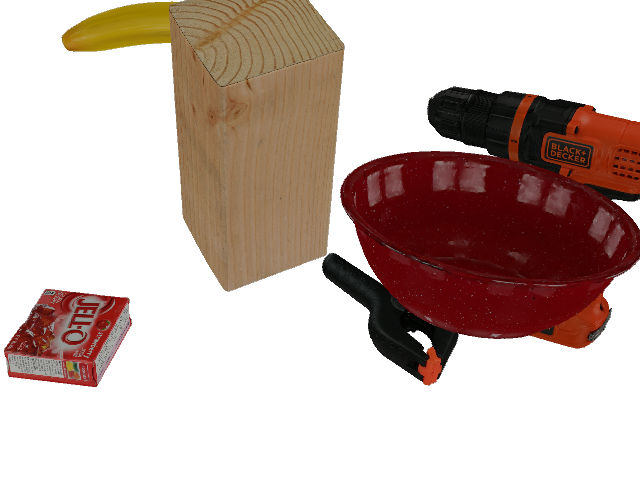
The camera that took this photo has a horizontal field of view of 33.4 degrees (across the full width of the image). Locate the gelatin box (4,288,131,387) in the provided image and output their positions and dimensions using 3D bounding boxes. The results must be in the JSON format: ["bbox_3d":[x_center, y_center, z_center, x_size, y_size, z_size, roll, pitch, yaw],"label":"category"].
[{"bbox_3d":[-0.199,0.075,0.850,0.073,0.030,0.089,6,32,8],"label":"gelatin box"}]

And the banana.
[{"bbox_3d":[-0.130,-0.184,0.945,0.198,0.037,0.069,10,47,16],"label":"banana"}]

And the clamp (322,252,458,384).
[{"bbox_3d":[0.084,0.058,0.960,0.120,0.039,0.171,-15,43,-15],"label":"clamp"}]

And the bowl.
[{"bbox_3d":[0.087,0.007,0.579,0.162,0.055,0.162,6,26,-3],"label":"bowl"}]

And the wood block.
[{"bbox_3d":[-0.048,-0.071,0.764,0.090,0.090,0.206,-20,-37,-19],"label":"wood block"}]

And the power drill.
[{"bbox_3d":[0.162,-0.020,0.817,0.185,0.188,0.057,17,34,26],"label":"power drill"}]
